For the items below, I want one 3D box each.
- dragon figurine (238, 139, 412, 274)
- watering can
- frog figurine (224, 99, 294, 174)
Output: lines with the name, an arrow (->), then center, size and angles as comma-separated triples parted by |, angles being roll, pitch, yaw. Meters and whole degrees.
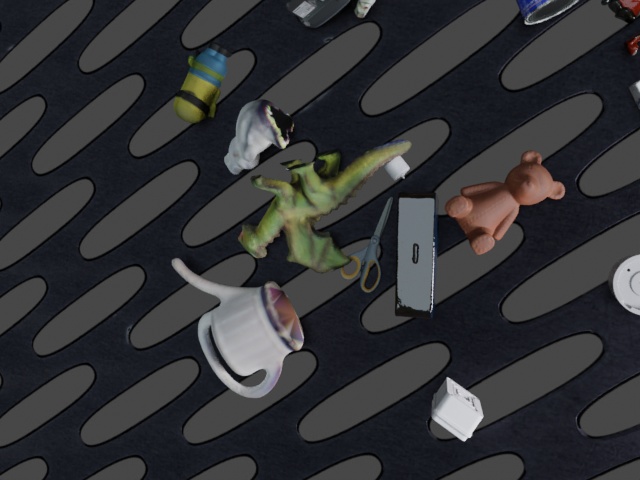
dragon figurine -> 0.003, -0.053, 1.059 | 0.409, 0.124, 0.240 | -9, 102, 18
watering can -> -0.170, 0.157, 1.089 | 0.223, 0.104, 0.349 | -28, 84, 12
frog figurine -> -0.148, -0.217, 1.080 | 0.158, 0.121, 0.140 | -22, 53, 23
